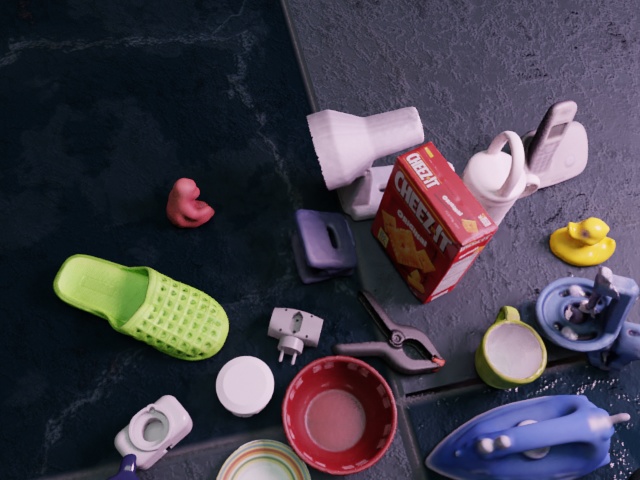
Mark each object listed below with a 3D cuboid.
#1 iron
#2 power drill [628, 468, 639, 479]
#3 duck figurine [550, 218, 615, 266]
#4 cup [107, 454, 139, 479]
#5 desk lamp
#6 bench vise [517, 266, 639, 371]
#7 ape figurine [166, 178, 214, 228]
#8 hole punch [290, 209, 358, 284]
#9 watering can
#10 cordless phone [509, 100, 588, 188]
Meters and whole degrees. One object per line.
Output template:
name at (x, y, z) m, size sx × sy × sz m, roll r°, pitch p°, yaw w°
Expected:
iron at (0.281, 0.273, 0.778) m, size 0.258 × 0.141 × 0.118 m, roll -8°, pitch 63°, yaw -10°
power drill at (0.467, 0.375, 0.706) m, size 0.229 × 0.208 × 0.076 m, roll 34°, pitch 64°, yaw 12°
duck figurine at (0.458, -0.004, 0.975) m, size 0.104 × 0.086 × 0.077 m, roll 11°, pitch 62°, yaw 0°
cup at (-0.243, 0.334, 0.715) m, size 0.091 × 0.095 × 0.118 m, roll 5°, pitch 62°, yaw -3°
desk lamp at (0.075, -0.129, 0.927) m, size 0.203 × 0.213 × 0.118 m, roll -9°, pitch 63°, yaw -11°
bench vise at (0.421, 0.104, 0.838) m, size 0.207 × 0.220 × 0.121 m, roll 5°, pitch 62°, yaw -3°
ape figurine at (-0.216, -0.066, 0.931) m, size 0.076 × 0.092 × 0.077 m, roll -22°, pitch 66°, yaw -16°
hole punch at (0.008, 0.003, 0.920) m, size 0.101 × 0.091 × 0.108 m, roll -11°, pitch 64°, yaw -11°
watering can at (0.278, -0.097, 0.944) m, size 0.173 × 0.194 × 0.101 m, roll -20°, pitch 66°, yaw -15°
cordless phone at (0.426, -0.180, 1.008) m, size 0.148 × 0.185 × 0.094 m, roll -20°, pitch 66°, yaw -16°
